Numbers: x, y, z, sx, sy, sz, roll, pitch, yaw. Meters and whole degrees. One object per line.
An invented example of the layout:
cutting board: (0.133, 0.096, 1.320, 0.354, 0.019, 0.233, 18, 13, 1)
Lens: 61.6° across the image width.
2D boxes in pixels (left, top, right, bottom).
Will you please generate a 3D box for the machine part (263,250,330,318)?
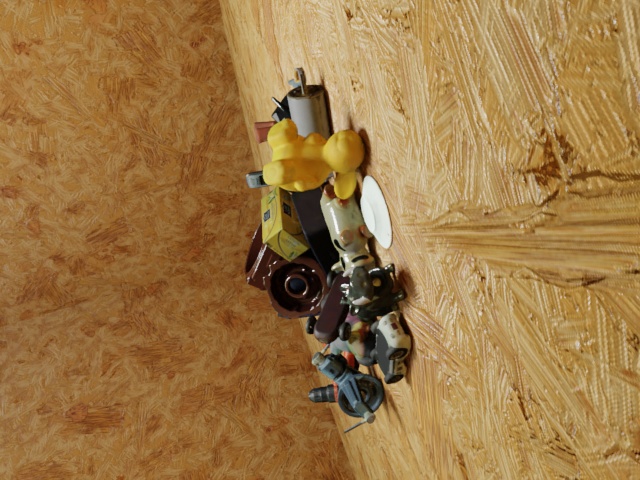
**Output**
machine part: (-0.053, 0.110, 1.354, 0.056, 0.179, 0.179, -63, -38, -68)

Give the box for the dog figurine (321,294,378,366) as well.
dog figurine: (0.079, 0.187, 1.208, 0.219, 0.108, 0.191, 127, 130, -74)

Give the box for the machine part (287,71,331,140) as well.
machine part: (-0.017, -0.231, 1.123, 0.079, 0.079, 0.242, -118, 13, -54)

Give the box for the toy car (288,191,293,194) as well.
toy car: (-0.042, -0.161, 1.345, 0.109, 0.103, 0.161, 29, 177, 3)

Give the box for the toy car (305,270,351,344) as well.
toy car: (0.040, 0.137, 1.143, 0.202, 0.089, 0.053, -64, -31, -44)

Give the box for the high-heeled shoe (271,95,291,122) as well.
high-heeled shoe: (-0.051, -0.299, 1.352, 0.145, 0.086, 0.249, 42, -169, 1)

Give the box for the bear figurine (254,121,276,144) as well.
bear figurine: (-0.120, -0.251, 1.592, 0.120, 0.132, 0.195, -108, 12, -61)

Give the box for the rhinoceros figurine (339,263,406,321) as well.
rhinoceros figurine: (0.086, 0.090, 0.945, 0.190, 0.112, 0.073, 73, 180, -69)

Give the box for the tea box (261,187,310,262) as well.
tea box: (-0.086, -0.042, 1.308, 0.098, 0.068, 0.170, 37, -151, -35)

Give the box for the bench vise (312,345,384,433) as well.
bench vise: (0.080, 0.368, 1.337, 0.223, 0.129, 0.241, 52, -179, -17)

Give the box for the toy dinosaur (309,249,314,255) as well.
toy dinosaur: (-0.032, 0.054, 1.615, 0.198, 0.105, 0.471, 64, -178, 20)

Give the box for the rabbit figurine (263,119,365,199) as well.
rabbit figurine: (0.007, -0.135, 0.943, 0.162, 0.173, 0.122, 38, -130, -43)

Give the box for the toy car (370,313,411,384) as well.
toy car: (0.137, 0.213, 1.038, 0.201, 0.056, 0.074, 83, 161, -53)

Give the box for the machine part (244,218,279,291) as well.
machine part: (-0.136, 0.023, 1.476, 0.202, 0.087, 0.201, -113, 45, -69)

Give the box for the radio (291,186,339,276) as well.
radio: (0.008, -0.018, 1.231, 0.229, 0.073, 0.131, 65, -176, -58)

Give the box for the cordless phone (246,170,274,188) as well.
cordless phone: (-0.112, -0.206, 1.419, 0.146, 0.184, 0.089, 83, 173, -47)

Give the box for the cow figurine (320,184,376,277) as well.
cow figurine: (0.054, -0.007, 1.059, 0.127, 0.085, 0.195, 126, 125, -72)

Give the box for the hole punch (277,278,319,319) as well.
hole punch: (-0.047, 0.144, 1.445, 0.092, 0.142, 0.116, 92, 173, -52)
